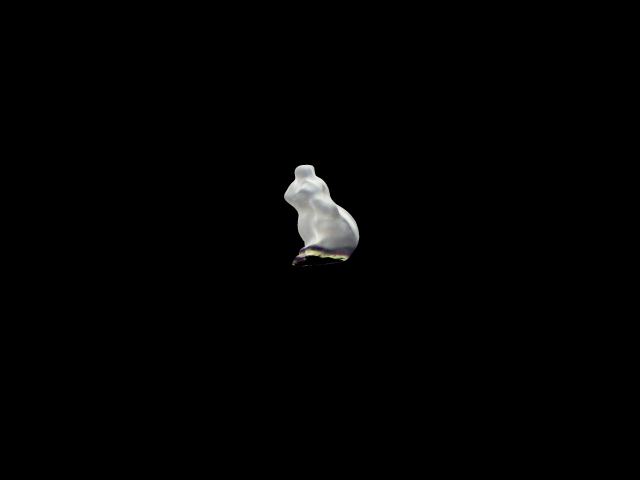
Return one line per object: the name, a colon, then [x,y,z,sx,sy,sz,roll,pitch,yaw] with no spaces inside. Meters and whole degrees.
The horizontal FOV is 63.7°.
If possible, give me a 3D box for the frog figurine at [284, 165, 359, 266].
frog figurine: [0.003,-0.043,0.850,0.122,0.161,0.136,-1,-14,5]
